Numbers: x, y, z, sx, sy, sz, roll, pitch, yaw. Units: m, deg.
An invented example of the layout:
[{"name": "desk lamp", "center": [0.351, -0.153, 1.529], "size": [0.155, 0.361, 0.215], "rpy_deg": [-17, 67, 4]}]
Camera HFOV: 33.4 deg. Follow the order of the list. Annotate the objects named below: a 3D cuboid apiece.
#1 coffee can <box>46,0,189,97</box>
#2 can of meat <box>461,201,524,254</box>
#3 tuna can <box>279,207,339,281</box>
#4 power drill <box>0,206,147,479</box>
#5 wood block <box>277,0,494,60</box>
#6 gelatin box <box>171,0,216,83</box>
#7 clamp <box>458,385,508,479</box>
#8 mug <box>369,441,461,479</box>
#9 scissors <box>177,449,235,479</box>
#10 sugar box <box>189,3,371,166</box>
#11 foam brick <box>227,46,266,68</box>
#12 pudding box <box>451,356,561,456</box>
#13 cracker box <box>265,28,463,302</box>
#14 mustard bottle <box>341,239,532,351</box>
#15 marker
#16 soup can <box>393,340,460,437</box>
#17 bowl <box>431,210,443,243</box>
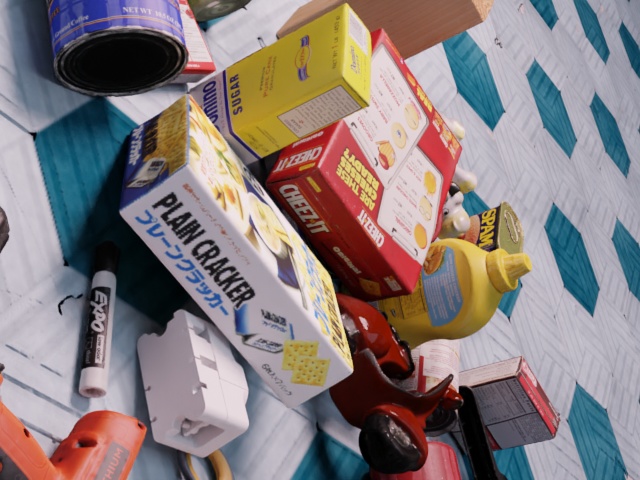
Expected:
[{"name": "coffee can", "center": [-0.162, -0.197, 0.828], "size": [0.102, 0.103, 0.140], "rpy_deg": [17, 57, -54]}, {"name": "can of meat", "center": [0.197, 0.010, 1.300], "size": [0.057, 0.084, 0.102], "rpy_deg": [51, 33, -27]}, {"name": "tuna can", "center": [-0.007, 0.001, 1.020], "size": [0.086, 0.034, 0.086], "rpy_deg": [41, 37, -41]}, {"name": "power drill", "center": [-0.190, 0.086, 0.639], "size": [0.187, 0.057, 0.184], "rpy_deg": [49, 38, -25]}, {"name": "wood block", "center": [0.071, -0.241, 1.137], "size": [0.091, 0.206, 0.090], "rpy_deg": [57, 31, -19]}, {"name": "gelatin box", "center": [-0.137, -0.181, 0.931], "size": [0.073, 0.030, 0.089], "rpy_deg": [-15, 80, -61]}, {"name": "clamp", "center": [0.176, 0.274, 1.093], "size": [0.164, 0.036, 0.210], "rpy_deg": [-81, 152, -51]}, {"name": "mug", "center": [0.094, 0.240, 0.978], "size": [0.117, 0.093, 0.081], "rpy_deg": [52, 24, -56]}, {"name": "scissors", "center": [-0.054, 0.215, 0.815], "size": [0.201, 0.016, 0.096], "rpy_deg": [37, 41, -42]}, {"name": "sugar box", "center": [-0.040, -0.122, 0.903], "size": [0.048, 0.176, 0.093], "rpy_deg": [44, 36, -39]}, {"name": "foam brick", "center": [-0.058, -0.131, 1.006], "size": [0.051, 0.053, 0.078], "rpy_deg": [40, 40, -40]}, {"name": "pudding box", "center": [0.185, 0.179, 1.137], "size": [0.090, 0.114, 0.039], "rpy_deg": [58, 34, -17]}, {"name": "cracker box", "center": [0.048, -0.072, 1.020], "size": [0.164, 0.072, 0.213], "rpy_deg": [52, 42, -28]}, {"name": "mustard bottle", "center": [0.113, 0.051, 1.022], "size": [0.058, 0.192, 0.096], "rpy_deg": [27, 48, -49]}, {"name": "marker", "center": [-0.155, 0.053, 0.755], "size": [0.020, 0.020, 0.121], "rpy_deg": [36, 42, -43]}, {"name": "soup can", "center": [0.107, 0.139, 1.082], "size": [0.068, 0.069, 0.102], "rpy_deg": [48, 34, -31]}, {"name": "bowl", "center": [0.072, -0.064, 1.172], "size": [0.162, 0.055, 0.162], "rpy_deg": [37, 41, -42]}]
